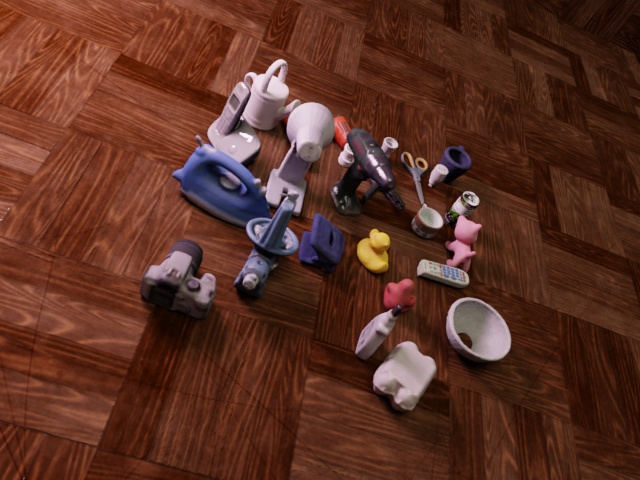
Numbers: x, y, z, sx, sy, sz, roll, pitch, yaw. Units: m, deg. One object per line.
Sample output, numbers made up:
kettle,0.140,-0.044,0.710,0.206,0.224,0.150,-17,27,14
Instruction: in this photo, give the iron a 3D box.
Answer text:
iron,-0.201,-0.130,1.319,0.258,0.141,0.119,32,46,0

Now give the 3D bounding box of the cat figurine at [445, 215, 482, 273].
cat figurine,0.388,0.004,1.524,0.067,0.117,0.127,14,49,-16

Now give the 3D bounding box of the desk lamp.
desk lamp,-0.044,-0.205,1.409,0.118,0.213,0.203,19,48,-12

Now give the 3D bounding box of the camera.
camera,-0.269,0.066,1.154,0.143,0.100,0.137,23,47,-8

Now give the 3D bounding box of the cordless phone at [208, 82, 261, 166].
cordless phone,-0.197,-0.282,1.414,0.094,0.185,0.147,-23,66,-38

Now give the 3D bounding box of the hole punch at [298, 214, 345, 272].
hole punch,0.012,0.005,1.352,0.101,0.091,0.108,19,48,-12

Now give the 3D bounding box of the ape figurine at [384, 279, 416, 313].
ape figurine,0.192,0.126,1.345,0.077,0.092,0.076,46,48,14

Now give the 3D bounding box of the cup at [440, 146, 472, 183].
cup,0.400,-0.228,1.733,0.091,0.095,0.118,30,46,-2

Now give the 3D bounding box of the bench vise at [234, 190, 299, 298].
bench vise,-0.095,0.011,1.204,0.122,0.219,0.207,13,49,-17

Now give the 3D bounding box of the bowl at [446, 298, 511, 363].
bowl,0.363,0.225,1.362,0.168,0.074,0.167,14,49,-16

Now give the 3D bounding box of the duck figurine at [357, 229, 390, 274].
duck figurine,0.143,0.023,1.407,0.078,0.086,0.104,-5,57,-30

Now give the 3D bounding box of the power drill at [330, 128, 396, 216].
power drill,0.106,-0.160,1.452,0.076,0.208,0.229,-1,54,-27

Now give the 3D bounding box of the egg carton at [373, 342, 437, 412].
egg carton,0.181,0.288,1.223,0.107,0.069,0.150,40,47,8

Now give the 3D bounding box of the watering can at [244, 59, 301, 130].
watering can,-0.127,-0.394,1.533,0.173,0.194,0.101,25,47,-6

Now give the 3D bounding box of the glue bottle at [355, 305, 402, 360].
glue bottle,0.130,0.185,1.209,0.037,0.173,0.078,28,46,-3
